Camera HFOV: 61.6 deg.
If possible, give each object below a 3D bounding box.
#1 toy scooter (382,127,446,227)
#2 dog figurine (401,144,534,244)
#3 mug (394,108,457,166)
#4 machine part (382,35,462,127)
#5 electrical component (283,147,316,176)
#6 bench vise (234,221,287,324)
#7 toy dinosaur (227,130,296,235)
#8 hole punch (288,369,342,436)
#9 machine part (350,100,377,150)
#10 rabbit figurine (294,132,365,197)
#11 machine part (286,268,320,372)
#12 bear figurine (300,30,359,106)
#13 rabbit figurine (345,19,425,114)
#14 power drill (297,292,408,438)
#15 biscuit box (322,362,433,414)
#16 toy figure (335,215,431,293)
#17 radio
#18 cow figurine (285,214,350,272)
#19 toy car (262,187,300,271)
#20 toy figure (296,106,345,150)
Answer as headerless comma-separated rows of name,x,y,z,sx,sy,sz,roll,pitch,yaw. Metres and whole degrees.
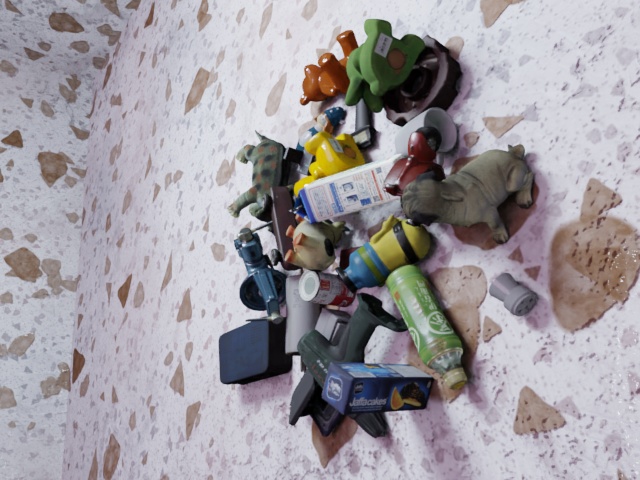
toy scooter,0.161,-0.088,0.904,0.075,0.183,0.135,20,52,40
dog figurine,0.227,-0.090,0.829,0.121,0.190,0.172,20,93,52
mug,0.193,-0.178,1.001,0.107,0.081,0.109,-13,92,60
machine part,0.192,-0.304,1.050,0.179,0.056,0.179,-18,66,46
electrical component,-0.020,-0.182,1.226,0.048,0.119,0.074,26,97,52
bench vise,-0.129,0.090,1.225,0.241,0.129,0.223,-120,25,-53
toy dinosaur,-0.127,-0.169,1.368,0.192,0.131,0.405,-22,57,32
hole punch,-0.002,0.318,1.090,0.116,0.092,0.142,-92,26,-69
machine part,0.090,-0.260,1.180,0.084,0.039,0.139,-26,61,55
rabbit figurine,0.019,-0.127,1.156,0.173,0.122,0.162,-39,78,34
machine part,-0.037,0.164,1.173,0.079,0.079,0.243,-20,64,47
bear figurine,0.014,-0.389,1.250,0.196,0.131,0.120,12,59,49
rabbit figurine,0.108,-0.331,1.050,0.170,0.121,0.159,-149,69,-67
power drill,0.080,0.217,0.992,0.232,0.086,0.207,39,112,22
biscuit box,0.097,0.241,0.878,0.059,0.202,0.062,20,96,50
toy figure,0.119,0.032,0.985,0.180,0.082,0.089,-38,63,2
radio,-0.161,0.271,1.301,0.230,0.073,0.131,-29,58,45
cow figurine,-0.002,-0.003,1.110,0.085,0.127,0.195,-55,17,23
toy car,-0.077,-0.026,1.197,0.053,0.089,0.202,121,140,-61
toy figure,0.000,-0.255,1.278,0.064,0.058,0.154,43,118,5
